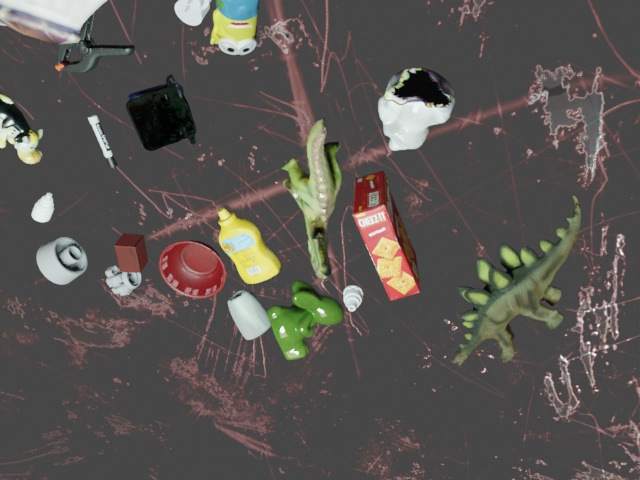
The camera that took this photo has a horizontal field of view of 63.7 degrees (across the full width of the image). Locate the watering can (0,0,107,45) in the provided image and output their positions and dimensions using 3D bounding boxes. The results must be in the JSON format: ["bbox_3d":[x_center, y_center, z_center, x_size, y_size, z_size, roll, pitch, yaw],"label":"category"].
[{"bbox_3d":[-0.422,-0.441,0.874,0.347,0.105,0.222,15,104,-16],"label":"watering can"}]

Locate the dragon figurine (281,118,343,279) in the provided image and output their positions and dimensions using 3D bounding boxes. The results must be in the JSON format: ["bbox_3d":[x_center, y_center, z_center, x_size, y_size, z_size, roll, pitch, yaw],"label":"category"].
[{"bbox_3d":[0.003,-0.049,0.980,0.122,0.406,0.245,-10,81,-3],"label":"dragon figurine"}]

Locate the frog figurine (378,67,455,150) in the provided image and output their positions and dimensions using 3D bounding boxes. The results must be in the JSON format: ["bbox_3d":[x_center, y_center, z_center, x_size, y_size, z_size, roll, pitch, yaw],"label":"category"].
[{"bbox_3d":[0.179,-0.242,0.974,0.137,0.125,0.156,-6,156,2],"label":"frog figurine"}]
